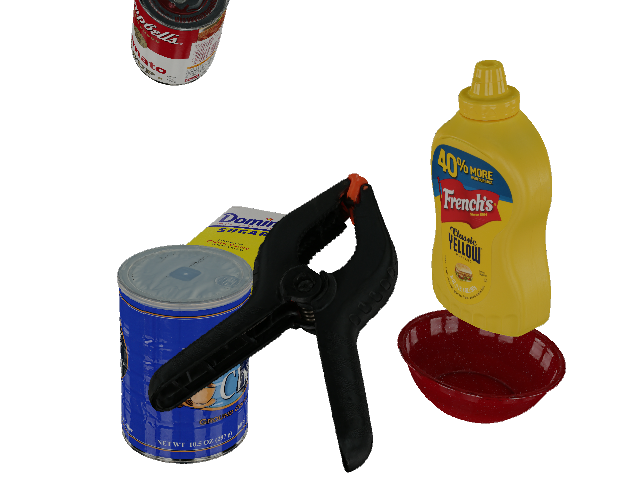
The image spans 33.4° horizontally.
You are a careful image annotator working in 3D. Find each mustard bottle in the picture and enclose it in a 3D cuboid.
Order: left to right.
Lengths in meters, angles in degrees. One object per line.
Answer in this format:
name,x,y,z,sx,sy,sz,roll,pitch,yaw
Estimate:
mustard bottle,0.119,-0.033,0.750,0.058,0.192,0.096,-21,32,-29

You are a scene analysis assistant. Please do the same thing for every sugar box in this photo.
sugar box,-0.092,0.019,1.136,0.093,0.048,0.176,11,30,19

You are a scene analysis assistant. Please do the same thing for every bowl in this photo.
bowl,0.152,0.129,1.035,0.162,0.055,0.162,4,26,-2

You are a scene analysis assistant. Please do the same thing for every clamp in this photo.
clamp,0.001,0.040,0.565,0.120,0.171,0.039,25,-26,18

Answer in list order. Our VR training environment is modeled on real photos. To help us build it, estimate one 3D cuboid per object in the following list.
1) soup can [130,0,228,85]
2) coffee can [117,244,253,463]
soup can,-0.108,-0.167,0.804,0.068,0.068,0.102,0,-16,-12
coffee can,-0.106,0.087,0.837,0.103,0.140,0.103,3,24,-1
